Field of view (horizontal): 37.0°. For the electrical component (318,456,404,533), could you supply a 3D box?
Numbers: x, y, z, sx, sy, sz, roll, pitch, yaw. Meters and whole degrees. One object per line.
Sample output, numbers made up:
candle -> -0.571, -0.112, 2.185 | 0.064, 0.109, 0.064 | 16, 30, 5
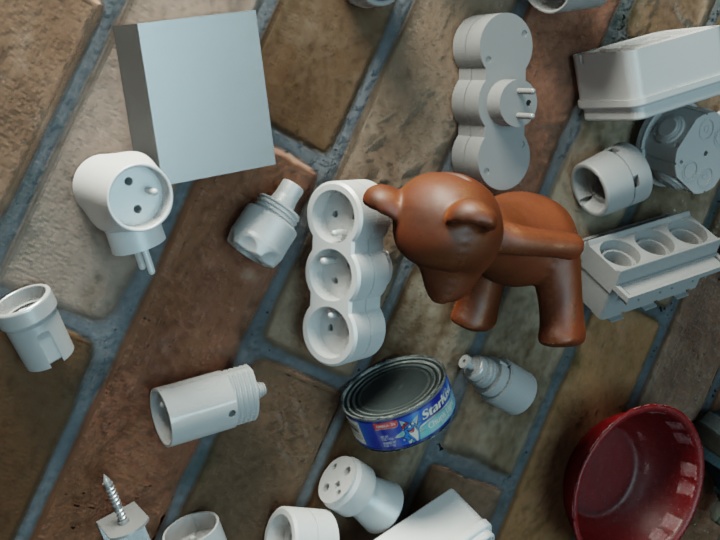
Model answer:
electrical component -> 0.001, 0.178, 0.856 | 0.055, 0.045, 0.045 | 37, 80, -30

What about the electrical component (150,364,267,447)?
electrical component -> -0.106, 0.096, 0.779 | 0.081, 0.043, 0.043 | -14, 106, -28

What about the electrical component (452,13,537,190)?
electrical component -> 0.114, -0.132, 0.848 | 0.052, 0.074, 0.138 | -6, 102, -29

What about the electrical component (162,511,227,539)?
electrical component -> -0.113, 0.225, 0.799 | 0.043, 0.043, 0.081 | -25, 111, -24

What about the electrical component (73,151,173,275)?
electrical component -> -0.152, -0.035, 0.708 | 0.043, 0.077, 0.079 | -24, 111, -25

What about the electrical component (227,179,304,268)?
electrical component -> -0.064, -0.036, 0.779 | 0.043, 0.043, 0.062 | 37, 78, -30

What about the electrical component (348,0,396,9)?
electrical component -> 0.015, -0.213, 0.781 | 0.043, 0.062, 0.043 | -6, 102, -29

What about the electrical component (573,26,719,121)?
electrical component -> 0.248, -0.167, 0.917 | 0.113, 0.078, 0.057 | -19, 106, -26

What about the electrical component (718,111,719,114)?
electrical component -> 0.362, -0.134, 0.995 | 0.040, 0.078, 0.040 | 4, 82, -33

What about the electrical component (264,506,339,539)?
electrical component -> -0.042, 0.255, 0.841 | 0.074, 0.052, 0.138 | 13, 92, -32

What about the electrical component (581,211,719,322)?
electrical component -> 0.253, -0.003, 0.956 | 0.121, 0.078, 0.063 | -16, 136, -27

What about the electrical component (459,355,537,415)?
electrical component -> 0.115, 0.093, 0.910 | 0.078, 0.040, 0.040 | 31, 83, -31

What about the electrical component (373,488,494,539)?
electrical component -> 0.052, 0.250, 0.872 | 0.109, 0.056, 0.108 | -29, 138, -23

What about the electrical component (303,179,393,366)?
electrical component -> 0.000, 0.000, 0.820 | 0.074, 0.052, 0.138 | -10, 105, -54

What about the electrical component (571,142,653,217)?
electrical component -> 0.217, -0.077, 0.931 | 0.047, 0.055, 0.055 | -24, 110, -21

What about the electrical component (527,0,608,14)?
electrical component -> 0.163, -0.251, 0.844 | 0.064, 0.099, 0.099 | -19, 108, -20

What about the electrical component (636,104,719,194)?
electrical component -> 0.291, -0.110, 0.964 | 0.080, 0.051, 0.080 | -12, 115, -28

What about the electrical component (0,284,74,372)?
electrical component -> -0.214, 0.038, 0.708 | 0.040, 0.040, 0.046 | -31, 119, -22
